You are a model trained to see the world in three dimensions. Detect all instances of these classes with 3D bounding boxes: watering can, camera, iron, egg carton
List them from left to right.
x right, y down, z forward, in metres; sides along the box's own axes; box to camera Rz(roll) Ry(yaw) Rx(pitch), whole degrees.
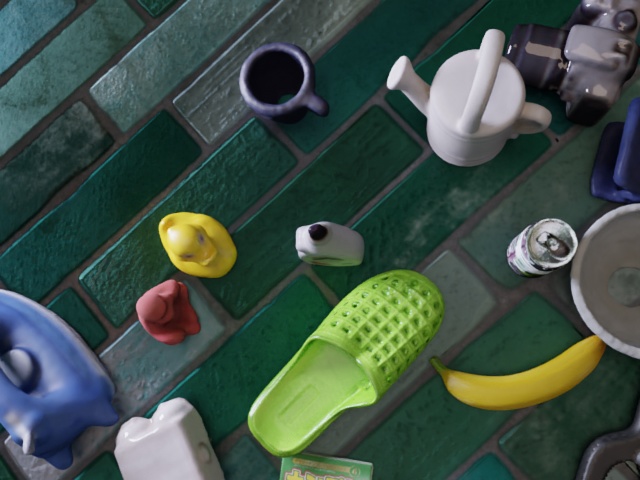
[{"bbox_3d":[-0.365,0.151,0.680,0.118,0.141,0.258,-44,78,0],"label":"iron"},{"bbox_3d":[-0.171,0.269,0.670,0.107,0.069,0.150,-28,78,3],"label":"egg carton"},{"bbox_3d":[0.162,-0.154,0.625,0.172,0.194,0.101,-4,80,8],"label":"watering can"},{"bbox_3d":[0.291,-0.225,0.665,0.136,0.101,0.143,18,84,11],"label":"camera"}]

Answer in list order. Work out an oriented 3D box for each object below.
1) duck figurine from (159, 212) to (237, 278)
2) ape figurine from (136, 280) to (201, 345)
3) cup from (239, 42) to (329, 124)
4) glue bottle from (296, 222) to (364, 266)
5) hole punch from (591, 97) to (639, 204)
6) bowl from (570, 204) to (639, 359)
[{"bbox_3d":[-0.159,0.002,0.702,0.104,0.086,0.077,34,87,12],"label":"duck figurine"},{"bbox_3d":[-0.190,0.085,0.690,0.076,0.092,0.078,15,84,11],"label":"ape figurine"},{"bbox_3d":[-0.033,-0.176,0.707,0.117,0.095,0.092,33,87,12],"label":"cup"},{"bbox_3d":[0.006,0.002,0.633,0.078,0.173,0.037,-2,81,8],"label":"glue bottle"},{"bbox_3d":[0.371,-0.095,0.638,0.101,0.091,0.109,14,83,10],"label":"hole punch"},{"bbox_3d":[0.352,0.047,0.627,0.167,0.075,0.167,-1,81,8],"label":"bowl"}]
